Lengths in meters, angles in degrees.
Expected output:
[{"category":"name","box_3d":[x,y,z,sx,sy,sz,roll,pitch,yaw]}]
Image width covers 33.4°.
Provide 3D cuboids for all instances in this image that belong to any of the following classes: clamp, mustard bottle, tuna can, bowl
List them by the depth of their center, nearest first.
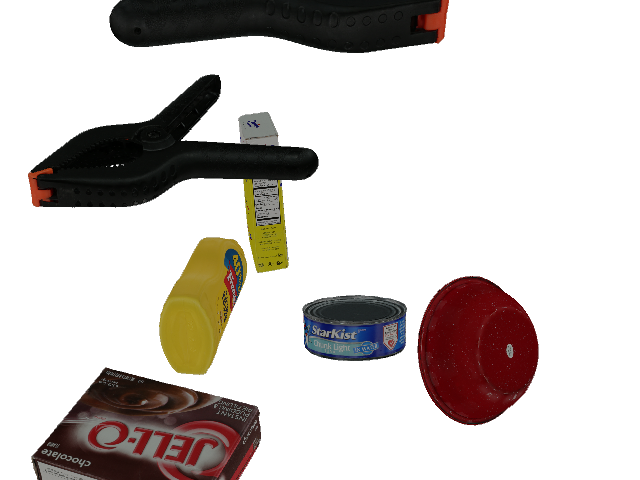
[{"category":"clamp","box_3d":[-0.022,-0.123,0.558,0.171,0.039,0.120,10,41,14]},{"category":"clamp","box_3d":[-0.118,-0.064,0.820,0.209,0.036,0.165,-25,42,-33]},{"category":"tuna can","box_3d":[0.028,0.071,0.878,0.086,0.034,0.086,-1,11,0]},{"category":"mustard bottle","box_3d":[-0.117,0.052,1.136,0.058,0.096,0.191,2,29,9]},{"category":"bowl","box_3d":[0.181,0.117,1.138,0.161,0.162,0.055,0,-4,-36]}]

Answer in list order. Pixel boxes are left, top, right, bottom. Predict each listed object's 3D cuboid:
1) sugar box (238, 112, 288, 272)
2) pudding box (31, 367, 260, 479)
[{"category":"sugar box","box_3d":[-0.071,-0.059,1.307,0.048,0.176,0.093,-9,25,-6]},{"category":"pudding box","box_3d":[-0.105,0.130,0.657,0.114,0.039,0.090,10,33,17]}]
